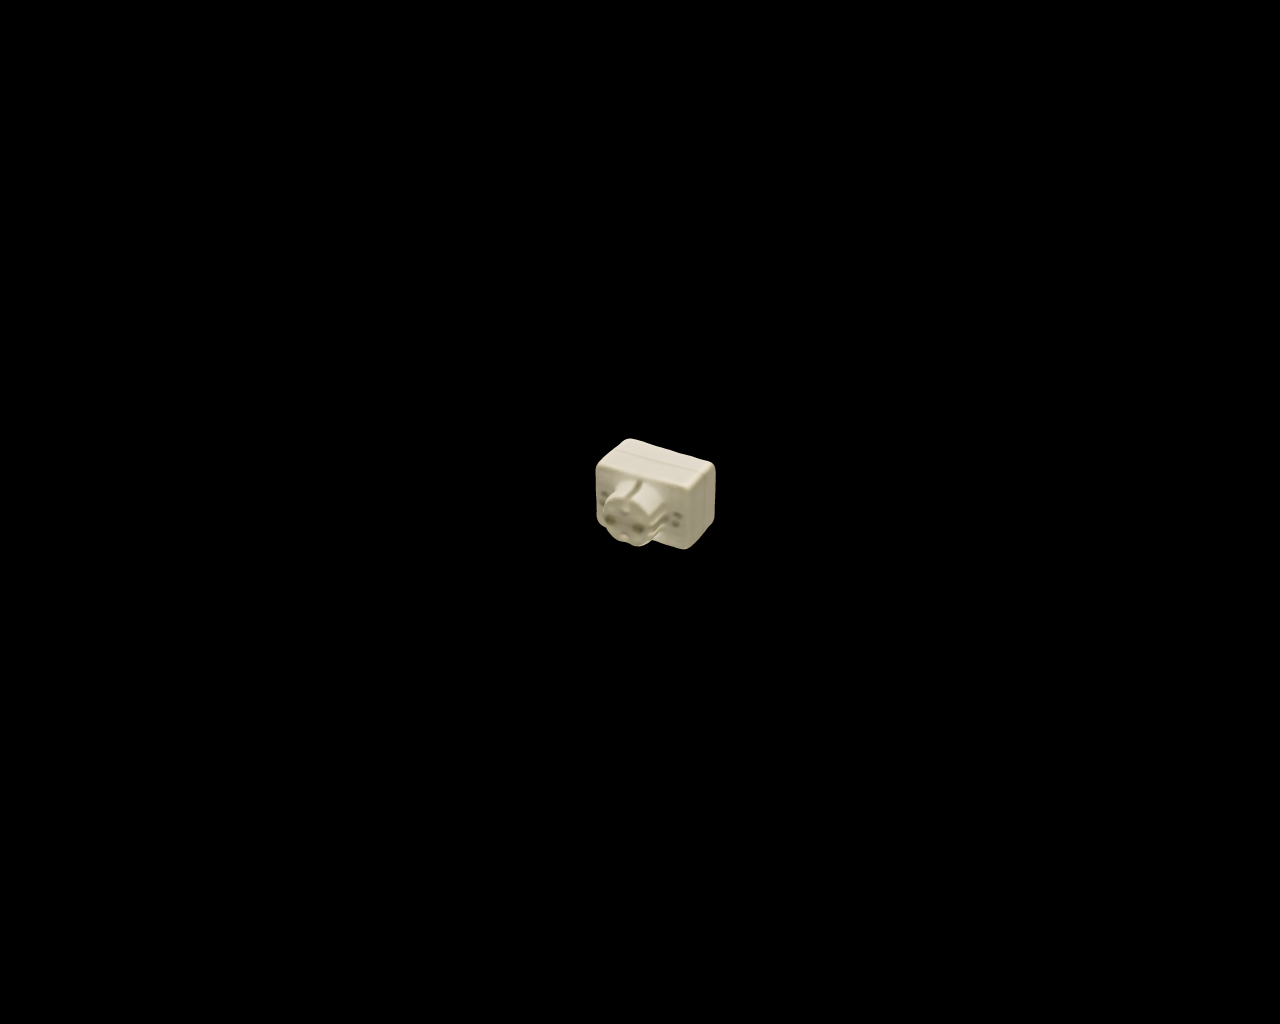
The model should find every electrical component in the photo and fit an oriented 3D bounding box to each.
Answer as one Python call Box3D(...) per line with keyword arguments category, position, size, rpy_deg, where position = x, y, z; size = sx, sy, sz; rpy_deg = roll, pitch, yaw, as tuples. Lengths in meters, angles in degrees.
Box3D(category="electrical component", position=(0.001, -0.003, 0.650), size=(0.066, 0.047, 0.077), rpy_deg=(17, 36, 24))
